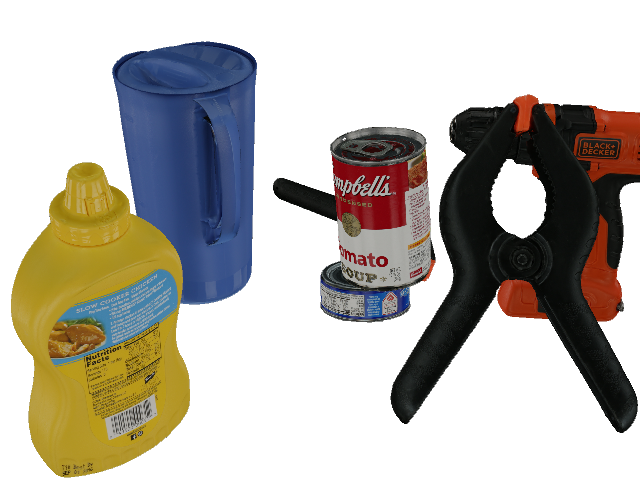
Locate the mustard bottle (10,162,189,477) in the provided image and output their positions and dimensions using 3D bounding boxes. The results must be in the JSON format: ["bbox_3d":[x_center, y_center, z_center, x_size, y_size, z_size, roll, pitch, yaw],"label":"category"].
[{"bbox_3d":[-0.122,0.041,0.592,0.096,0.192,0.058,-23,45,-30],"label":"mustard bottle"}]

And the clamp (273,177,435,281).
[{"bbox_3d":[0.053,-0.028,1.264,0.164,0.036,0.210,-16,51,-29],"label":"clamp"}]

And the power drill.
[{"bbox_3d":[0.196,-0.025,0.903,0.184,0.188,0.057,4,28,5],"label":"power drill"}]

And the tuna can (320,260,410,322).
[{"bbox_3d":[0.042,0.046,1.008,0.086,0.034,0.086,-1,19,0],"label":"tuna can"}]

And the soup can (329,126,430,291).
[{"bbox_3d":[0.044,-0.023,0.771,0.068,0.102,0.068,-4,26,2],"label":"soup can"}]

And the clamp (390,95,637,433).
[{"bbox_3d":[0.088,0.016,0.533,0.120,0.171,0.039,-6,-5,-4],"label":"clamp"}]

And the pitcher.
[{"bbox_3d":[-0.120,-0.058,1.033,0.145,0.243,0.149,9,32,15],"label":"pitcher"}]
